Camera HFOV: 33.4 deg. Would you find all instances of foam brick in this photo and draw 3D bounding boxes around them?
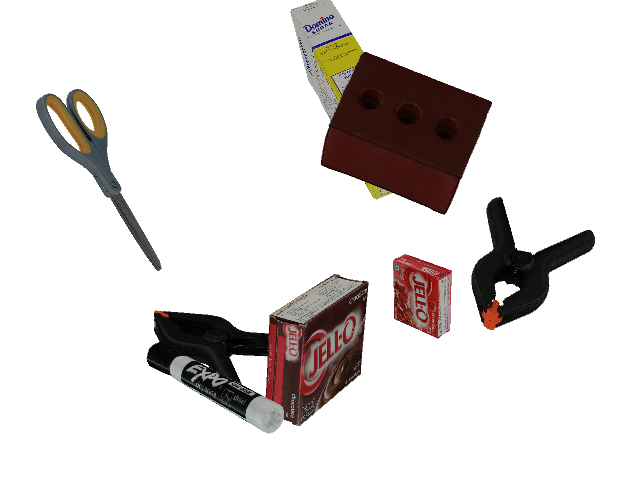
[{"bbox_3d":[0.046,-0.059,0.590,0.078,0.053,0.051,22,-20,6],"label":"foam brick"}]

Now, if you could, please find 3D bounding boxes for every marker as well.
[{"bbox_3d":[-0.070,0.091,0.678,0.121,0.020,0.020,20,14,42],"label":"marker"}]

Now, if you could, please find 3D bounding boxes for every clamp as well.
[{"bbox_3d":[0.200,0.021,1.121,0.120,0.039,0.171,25,48,27],"label":"clamp"},{"bbox_3d":[-0.123,0.129,1.262,0.210,0.036,0.164,14,23,25],"label":"clamp"}]

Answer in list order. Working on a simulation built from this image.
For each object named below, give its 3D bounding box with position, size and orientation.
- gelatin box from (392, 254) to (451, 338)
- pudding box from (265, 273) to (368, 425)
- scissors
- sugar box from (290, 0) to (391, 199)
[{"bbox_3d":[0.127,0.069,1.341,0.073,0.089,0.030,22,36,40],"label":"gelatin box"},{"bbox_3d":[-0.002,0.087,0.882,0.039,0.090,0.113,14,23,23],"label":"pudding box"},{"bbox_3d":[-0.209,-0.070,1.064,0.016,0.201,0.096,-24,27,24],"label":"scissors"},{"bbox_3d":[0.028,-0.128,0.943,0.048,0.176,0.093,-20,-40,-3],"label":"sugar box"}]
